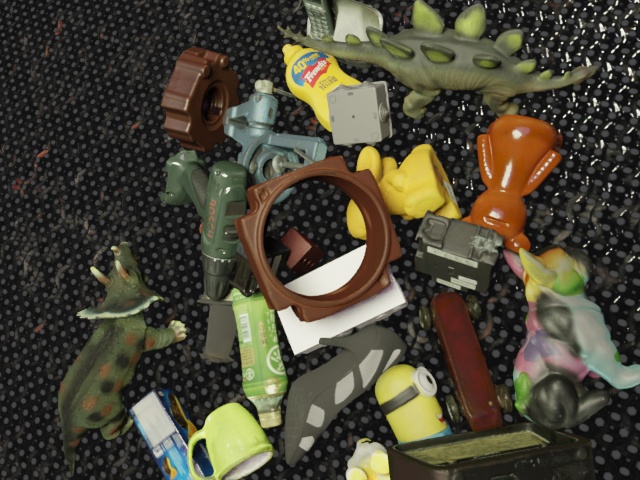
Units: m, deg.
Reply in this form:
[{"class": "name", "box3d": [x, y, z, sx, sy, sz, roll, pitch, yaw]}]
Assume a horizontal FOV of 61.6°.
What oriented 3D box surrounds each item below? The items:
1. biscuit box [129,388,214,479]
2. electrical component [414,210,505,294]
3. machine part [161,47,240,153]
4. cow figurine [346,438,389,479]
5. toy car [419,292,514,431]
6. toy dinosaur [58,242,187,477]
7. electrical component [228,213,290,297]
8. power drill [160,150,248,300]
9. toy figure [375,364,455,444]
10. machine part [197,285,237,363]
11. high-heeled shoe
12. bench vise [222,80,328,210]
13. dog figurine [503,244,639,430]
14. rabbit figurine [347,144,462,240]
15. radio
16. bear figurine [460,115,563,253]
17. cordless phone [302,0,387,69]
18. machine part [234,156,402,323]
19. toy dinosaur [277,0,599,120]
[{"class": "biscuit box", "box3d": [-0.224, 0.337, 0.862, 0.059, 0.062, 0.203, -40, 70, 3]}, {"class": "electrical component", "box3d": [0.198, 0.023, 0.775, 0.115, 0.134, 0.058, 22, 69, 19]}, {"class": "machine part", "box3d": [-0.202, -0.240, 0.940, 0.056, 0.179, 0.179, 18, 83, 16]}, {"class": "cow figurine", "box3d": [0.108, 0.358, 0.754, 0.068, 0.098, 0.167, -40, 89, 0]}, {"class": "toy car", "box3d": [0.207, 0.169, 0.771, 0.089, 0.053, 0.202, -13, 61, -1]}, {"class": "toy dinosaur", "box3d": [-0.347, 0.210, 0.861, 0.131, 0.192, 0.404, 20, 82, 21]}, {"class": "electrical component", "box3d": [-0.087, 0.021, 0.811, 0.048, 0.075, 0.119, 34, 115, 29]}, {"class": "power drill", "box3d": [-0.196, -0.042, 0.897, 0.207, 0.086, 0.231, 48, 131, 44]}, {"class": "toy figure", "box3d": [0.140, 0.265, 0.760, 0.089, 0.082, 0.180, -14, 81, -10]}, {"class": "machine part", "box3d": [-0.169, 0.137, 0.908, 0.084, 0.039, 0.139, 0, 75, 8]}, {"class": "high-heeled shoe", "box3d": [0.037, 0.240, 0.826, 0.145, 0.086, 0.248, 11, 107, -21]}, {"class": "bench vise", "box3d": [-0.067, -0.151, 0.887, 0.241, 0.128, 0.223, 17, 90, 44]}, {"class": "dog figurine", "box3d": [0.301, 0.113, 0.714, 0.191, 0.108, 0.219, -35, 85, 3]}, {"class": "rabbit figurine", "box3d": [0.110, -0.071, 0.840, 0.173, 0.122, 0.162, -31, 67, 27]}, {"class": "radio", "box3d": [0.211, 0.284, 0.662, 0.230, 0.131, 0.073, -4, 83, -18]}, {"class": "bear figurine", "box3d": [0.284, -0.082, 0.804, 0.120, 0.132, 0.195, 14, 99, 20]}, {"class": "cordless phone", "box3d": [0.036, -0.382, 0.895, 0.147, 0.184, 0.088, 28, 81, 20]}, {"class": "machine part", "box3d": [-0.002, -0.002, 0.746, 0.201, 0.087, 0.201, -22, 96, -12]}, {"class": "toy dinosaur", "box3d": [0.172, -0.276, 0.824, 0.472, 0.198, 0.105, 7, 76, 16]}]
